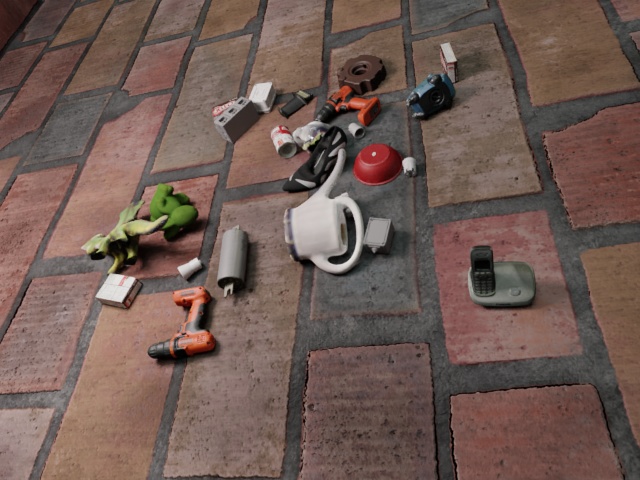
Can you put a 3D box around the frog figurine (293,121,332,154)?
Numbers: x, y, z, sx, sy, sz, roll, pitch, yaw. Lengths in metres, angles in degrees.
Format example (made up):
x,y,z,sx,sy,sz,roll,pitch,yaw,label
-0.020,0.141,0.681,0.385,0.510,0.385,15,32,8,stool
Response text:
x,y,z,sx,sy,sz,roll,pitch,yaw,label
-0.019,-0.344,1.689,0.137,0.120,0.163,-1,35,-23,frog figurine

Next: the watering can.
x,y,z,sx,sy,sz,roll,pitch,yaw,label
0.004,-0.072,1.430,0.224,0.103,0.352,-11,74,14,watering can

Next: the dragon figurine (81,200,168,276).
x,y,z,sx,sy,sz,roll,pitch,yaw,label
-0.608,-0.040,1.623,0.407,0.120,0.249,-30,43,19,dragon figurine
